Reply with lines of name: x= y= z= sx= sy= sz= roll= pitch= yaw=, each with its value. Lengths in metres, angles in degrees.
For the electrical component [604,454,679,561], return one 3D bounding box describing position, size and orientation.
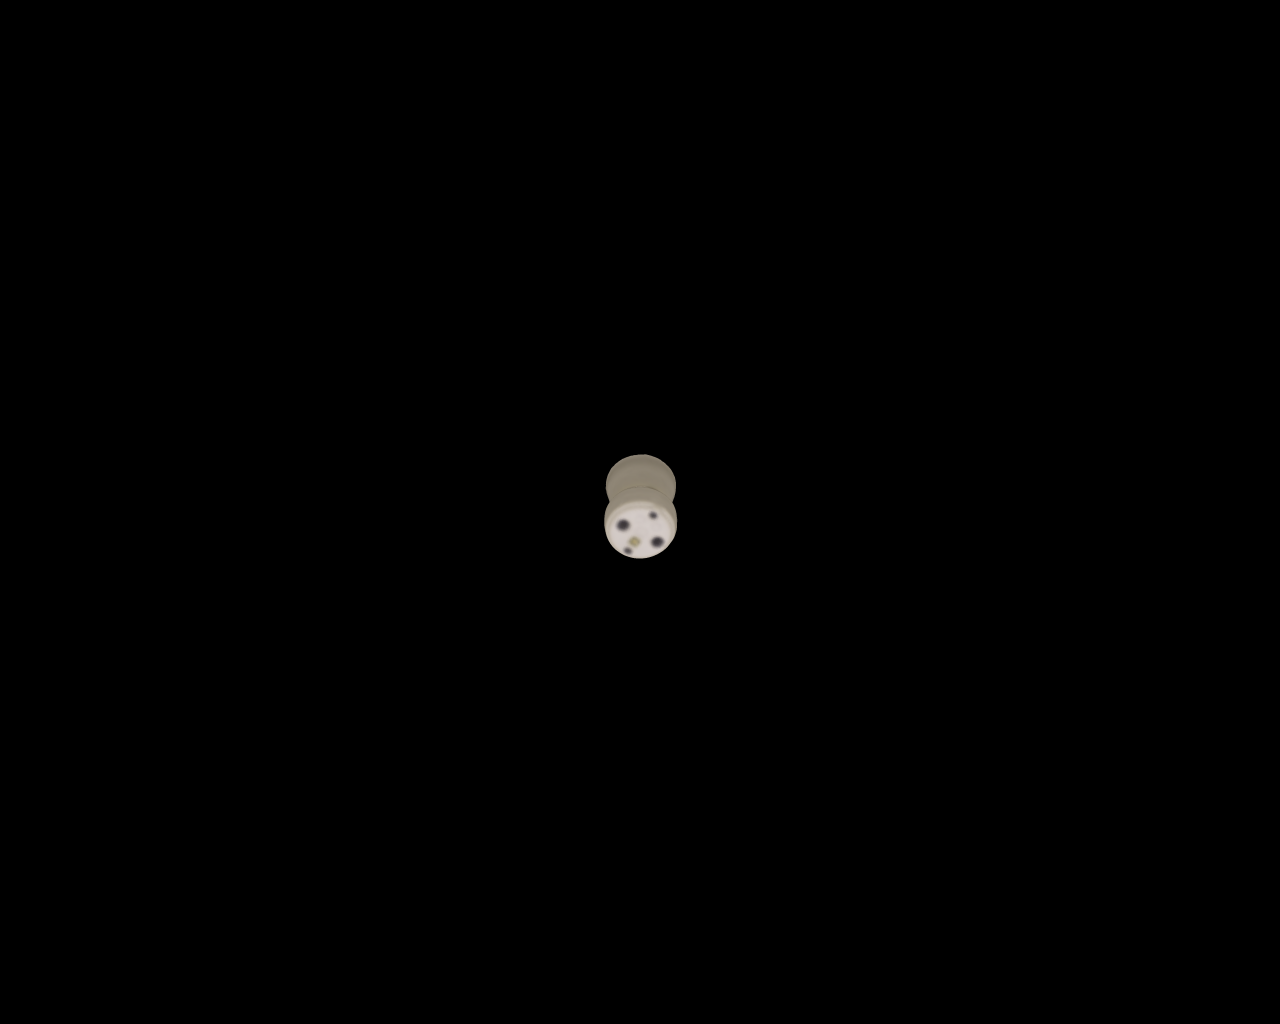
electrical component: x=0.001 y=-0.003 z=0.650 sx=0.045 sy=0.044 sz=0.055 roll=0 pitch=34 yaw=0
